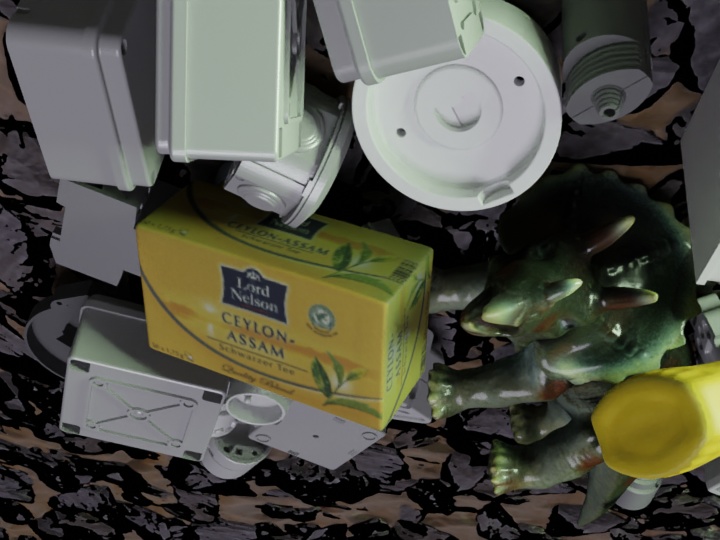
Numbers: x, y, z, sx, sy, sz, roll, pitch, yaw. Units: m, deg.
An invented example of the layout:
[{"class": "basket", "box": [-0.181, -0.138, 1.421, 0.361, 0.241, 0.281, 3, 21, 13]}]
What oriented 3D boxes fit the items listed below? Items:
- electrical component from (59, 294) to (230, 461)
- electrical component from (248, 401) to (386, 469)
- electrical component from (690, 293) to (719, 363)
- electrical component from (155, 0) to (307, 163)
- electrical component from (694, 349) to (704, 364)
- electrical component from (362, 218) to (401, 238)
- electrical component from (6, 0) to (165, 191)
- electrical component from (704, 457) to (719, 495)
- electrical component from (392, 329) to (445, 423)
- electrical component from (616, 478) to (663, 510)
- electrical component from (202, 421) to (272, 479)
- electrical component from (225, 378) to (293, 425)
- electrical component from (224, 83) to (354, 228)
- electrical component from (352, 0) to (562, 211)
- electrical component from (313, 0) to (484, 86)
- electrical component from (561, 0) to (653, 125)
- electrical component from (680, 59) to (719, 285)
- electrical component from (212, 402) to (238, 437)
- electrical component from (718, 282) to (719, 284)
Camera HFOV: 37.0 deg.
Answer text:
[{"class": "electrical component", "box": [-0.149, 0.078, 0.754, 0.109, 0.056, 0.108, 14, 142, -9]}, {"class": "electrical component", "box": [-0.033, 0.115, 0.868, 0.100, 0.048, 0.100, 25, 139, -21]}, {"class": "electrical component", "box": [0.262, 0.048, 0.716, 0.057, 0.078, 0.058, -18, 151, 1]}, {"class": "electrical component", "box": [-0.057, -0.107, 0.507, 0.056, 0.108, 0.108, 3, 100, 2]}, {"class": "electrical component", "box": [0.273, 0.067, 0.761, 0.078, 0.040, 0.040, 1, 142, 8]}, {"class": "electrical component", "box": [0.000, 0.000, 0.704, 0.055, 0.048, 0.066, -15, 134, -12]}, {"class": "electrical component", "box": [-0.138, -0.106, 0.580, 0.057, 0.078, 0.113, 7, 143, 5]}, {"class": "electrical component", "box": [0.315, 0.150, 0.843, 0.062, 0.061, 0.096, 22, 140, -18]}, {"class": "electrical component", "box": [0.019, 0.068, 0.776, 0.054, 0.059, 0.095, 4, 160, 32]}, {"class": "electrical component", "box": [0.233, 0.169, 0.899, 0.040, 0.040, 0.078, 7, 142, 1]}, {"class": "electrical component", "box": [-0.107, 0.148, 0.920, 0.055, 0.055, 0.047, 20, 144, -15]}, {"class": "electrical component", "box": [-0.056, 0.067, 0.787, 0.079, 0.077, 0.044, -15, 137, 26]}, {"class": "electrical component", "box": [-0.039, -0.069, 0.610, 0.051, 0.080, 0.080, 24, 140, -13]}, {"class": "electrical component", "box": [0.055, -0.093, 0.569, 0.108, 0.060, 0.108, 8, 122, 13]}, {"class": "electrical component", "box": [0.010, -0.145, 0.473, 0.057, 0.078, 0.113, -10, 109, 18]}, {"class": "electrical component", "box": [0.122, -0.106, 0.532, 0.043, 0.081, 0.043, 5, 142, 4]}, {"class": "electrical component", "box": [0.220, -0.086, 0.521, 0.060, 0.105, 0.186, 8, 142, -1]}, {"class": "electrical component", "box": [-0.116, 0.101, 0.871, 0.048, 0.048, 0.062, 16, 134, -11]}, {"class": "electrical component", "box": [0.243, -0.010, 0.622, 0.059, 0.095, 0.054, -27, 130, 37]}]
